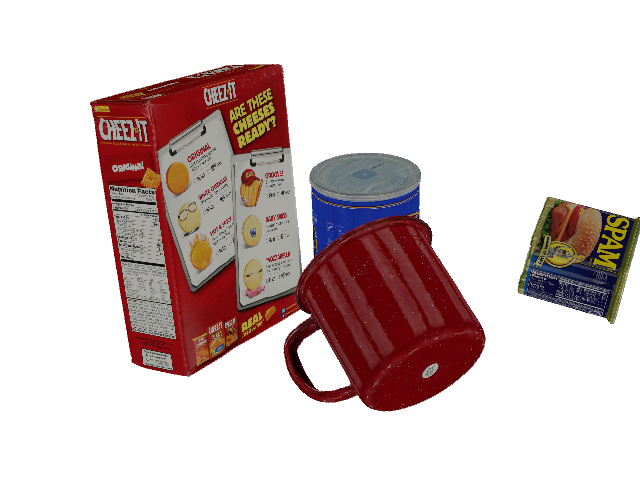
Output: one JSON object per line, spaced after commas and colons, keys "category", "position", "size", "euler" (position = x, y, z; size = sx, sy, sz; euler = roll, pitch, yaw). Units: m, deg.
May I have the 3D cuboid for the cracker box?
{"category": "cracker box", "position": [-0.092, -0.022, 0.854], "size": [0.072, 0.214, 0.163], "euler": [5, 20, 34]}

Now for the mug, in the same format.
{"category": "mug", "position": [0.033, 0.052, 0.628], "size": [0.117, 0.081, 0.093], "euler": [-31, -31, 1]}

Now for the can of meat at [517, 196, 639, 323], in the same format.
{"category": "can of meat", "position": [0.223, 0.014, 0.915], "size": [0.084, 0.057, 0.102], "euler": [16, 45, 16]}

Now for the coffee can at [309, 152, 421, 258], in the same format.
{"category": "coffee can", "position": [0.043, 0.000, 1.011], "size": [0.103, 0.140, 0.103], "euler": [-2, 26, 1]}
